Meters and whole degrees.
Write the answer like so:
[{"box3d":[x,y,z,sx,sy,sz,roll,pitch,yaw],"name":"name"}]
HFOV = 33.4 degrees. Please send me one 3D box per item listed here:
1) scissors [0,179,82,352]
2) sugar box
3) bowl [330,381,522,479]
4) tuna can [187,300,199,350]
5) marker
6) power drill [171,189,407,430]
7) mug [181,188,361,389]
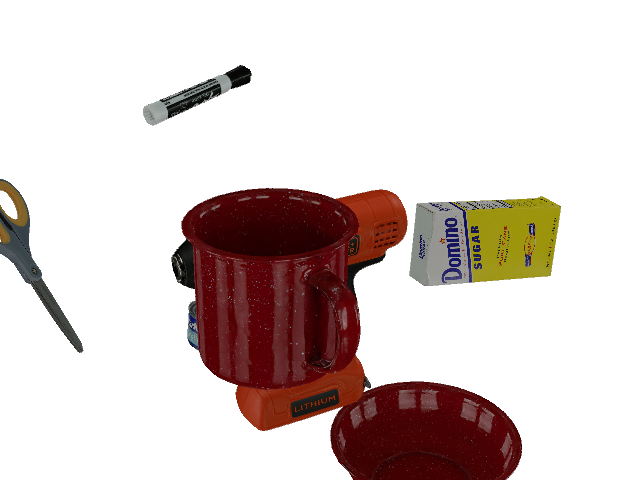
[{"box3d":[-0.297,0.017,1.104,0.016,0.201,0.096,-26,26,25],"name":"scissors"},{"box3d":[0.195,0.001,1.261,0.176,0.093,0.048,-5,20,-25],"name":"sugar box"},{"box3d":[0.089,0.188,0.914,0.162,0.055,0.162,0,28,0],"name":"bowl"},{"box3d":[-0.083,0.081,1.010,0.086,0.034,0.086,5,15,-2],"name":"tuna can"},{"box3d":[-0.112,-0.137,0.997,0.120,0.020,0.020,-31,18,-34],"name":"marker"},{"box3d":[-0.024,0.056,0.815,0.184,0.188,0.057,-13,39,-23],"name":"power drill"},{"box3d":[-0.019,0.030,0.566,0.093,0.081,0.117,-19,31,-35],"name":"mug"}]
